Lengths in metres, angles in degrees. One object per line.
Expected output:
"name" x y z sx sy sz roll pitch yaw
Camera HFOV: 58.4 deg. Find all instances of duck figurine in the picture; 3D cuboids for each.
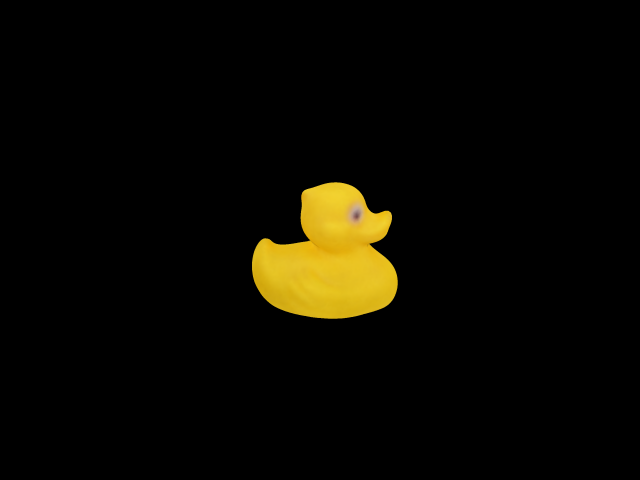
"duck figurine" 0.004 0.001 0.400 0.104 0.086 0.077 1 28 3
